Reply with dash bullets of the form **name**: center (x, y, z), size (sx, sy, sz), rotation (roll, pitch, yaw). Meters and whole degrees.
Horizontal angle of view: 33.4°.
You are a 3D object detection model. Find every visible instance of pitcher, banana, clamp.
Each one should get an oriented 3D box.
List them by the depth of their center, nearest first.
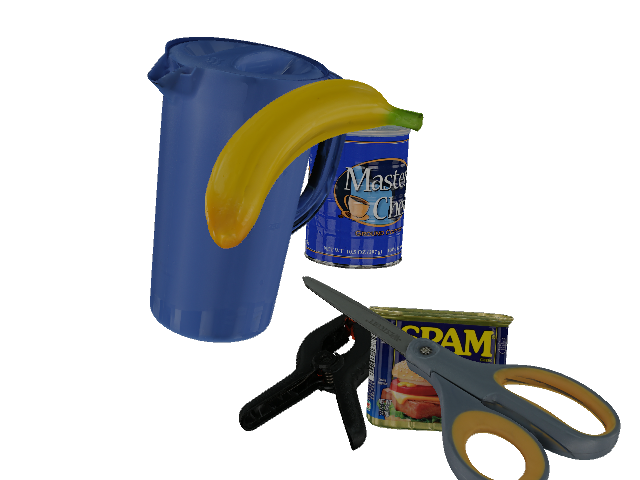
- **banana**: center (-0.016, -0.059, 0.659), size (0.070, 0.037, 0.197), rotation (28, 44, 28)
- **pitcher**: center (-0.068, -0.043, 0.901), size (0.149, 0.243, 0.145), rotation (13, 22, 6)
- **clamp**: center (0.015, 0.129, 0.994), size (0.120, 0.039, 0.171), rotation (17, 45, 25)

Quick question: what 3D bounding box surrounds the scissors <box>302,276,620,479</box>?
- **scissors**: center (0.052, 0.075, 0.557), size (0.202, 0.016, 0.096), rotation (19, 42, 26)

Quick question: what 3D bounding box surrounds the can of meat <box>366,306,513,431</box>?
- **can of meat**: center (0.084, 0.093, 0.774), size (0.102, 0.084, 0.057), rotation (4, -1, -7)

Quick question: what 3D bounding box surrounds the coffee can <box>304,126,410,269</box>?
- **coffee can**: center (0.037, -0.051, 1.094), size (0.103, 0.140, 0.103), rotation (3, 13, -1)
